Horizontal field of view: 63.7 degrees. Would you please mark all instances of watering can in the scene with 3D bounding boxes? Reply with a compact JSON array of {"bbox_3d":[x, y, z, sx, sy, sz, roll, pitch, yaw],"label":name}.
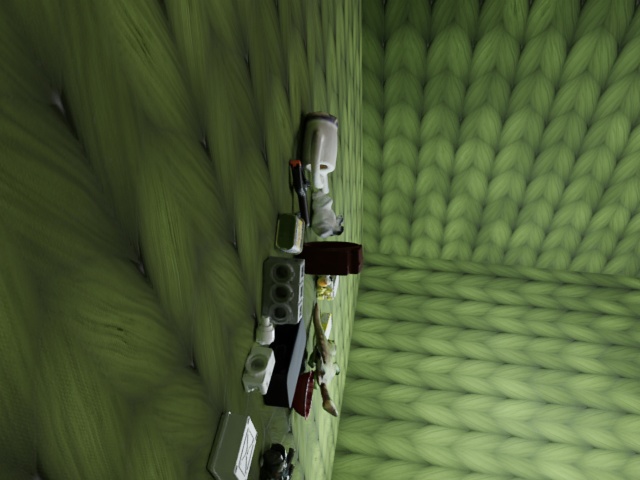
[{"bbox_3d":[0.003,-0.266,1.601,0.346,0.104,0.226,51,43,-82],"label":"watering can"}]

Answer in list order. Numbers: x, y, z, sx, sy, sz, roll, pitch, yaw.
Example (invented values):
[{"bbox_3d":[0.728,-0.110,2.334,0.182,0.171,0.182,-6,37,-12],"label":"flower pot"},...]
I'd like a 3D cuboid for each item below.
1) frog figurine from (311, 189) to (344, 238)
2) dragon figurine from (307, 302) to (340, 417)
[{"bbox_3d":[0.005,-0.091,1.803,0.157,0.121,0.140,49,42,-23],"label":"frog figurine"},{"bbox_3d":[0.009,0.424,1.863,0.240,0.122,0.415,90,-10,-78],"label":"dragon figurine"}]
